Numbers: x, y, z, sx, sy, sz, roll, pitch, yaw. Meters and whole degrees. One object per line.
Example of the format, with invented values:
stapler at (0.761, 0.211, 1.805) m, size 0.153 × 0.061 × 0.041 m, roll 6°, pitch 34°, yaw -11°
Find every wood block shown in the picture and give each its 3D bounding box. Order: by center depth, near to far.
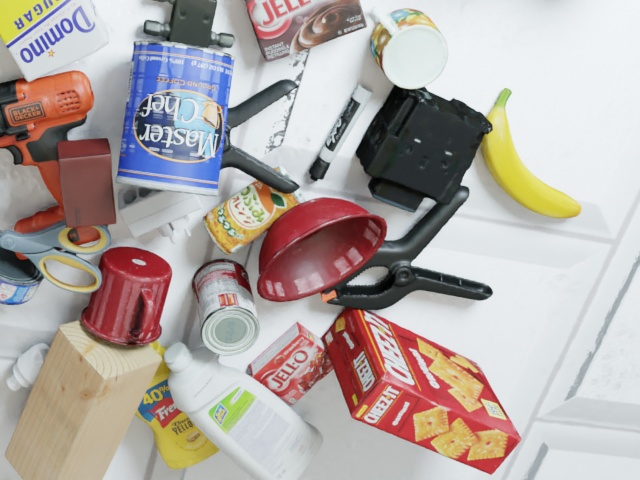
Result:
wood block at (-0.276, 0.195, 1.231) m, size 0.090 × 0.090 × 0.206 m, roll -13°, pitch 139°, yaw -52°

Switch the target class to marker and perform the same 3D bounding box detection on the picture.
marker at (0.022, -0.116, 1.175) m, size 0.020 × 0.020 × 0.121 m, roll 21°, pitch 114°, yaw -23°

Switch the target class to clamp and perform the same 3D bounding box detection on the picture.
clamp at (-0.099, -0.118, 1.128) m, size 0.171 × 0.039 × 0.120 m, roll 7°, pitch 93°, yaw -4°
clamp at (0.104, 0.039, 1.275) m, size 0.210 × 0.036 × 0.164 m, roll -24°, pitch 121°, yaw 5°

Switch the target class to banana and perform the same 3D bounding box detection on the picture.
banana at (0.236, -0.081, 1.232) m, size 0.070 × 0.037 × 0.197 m, roll -32°, pitch 122°, yaw 10°

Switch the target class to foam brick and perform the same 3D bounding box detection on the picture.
foam brick at (-0.235, -0.058, 1.073) m, size 0.053 × 0.051 × 0.078 m, roll -5°, pitch 118°, yaw -12°

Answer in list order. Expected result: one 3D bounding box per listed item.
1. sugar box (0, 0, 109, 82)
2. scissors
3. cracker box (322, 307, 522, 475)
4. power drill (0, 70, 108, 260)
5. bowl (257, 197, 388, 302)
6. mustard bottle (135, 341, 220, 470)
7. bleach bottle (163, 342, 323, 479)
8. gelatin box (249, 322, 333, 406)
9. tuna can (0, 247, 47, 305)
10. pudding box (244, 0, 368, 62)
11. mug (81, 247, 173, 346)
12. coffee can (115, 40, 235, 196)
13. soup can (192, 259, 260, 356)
sugar box at (-0.281, -0.247, 1.016) m, size 0.093 × 0.048 × 0.176 m, roll -24°, pitch 121°, yaw 3°
scissors at (-0.304, -0.011, 1.102) m, size 0.201 × 0.016 × 0.096 m, roll 33°, pitch 106°, yaw -26°
cracker box at (0.121, 0.177, 1.288) m, size 0.213 × 0.164 × 0.072 m, roll 27°, pitch 109°, yaw -25°
power drill at (-0.308, -0.074, 1.107) m, size 0.184 × 0.057 × 0.187 m, roll -14°, pitch 123°, yaw -4°
bowl at (-0.008, 0.001, 1.184) m, size 0.162 × 0.055 × 0.162 m, roll -24°, pitch 155°, yaw -12°
mustard bottle at (-0.181, 0.187, 1.291) m, size 0.096 × 0.058 × 0.191 m, roll -27°, pitch 122°, yaw -5°
bleach bottle at (-0.099, 0.200, 1.281) m, size 0.102 × 0.068 × 0.250 m, roll -52°, pitch 128°, yaw -19°
gelatin box at (-0.032, 0.154, 1.321) m, size 0.089 × 0.030 × 0.073 m, roll -43°, pitch 120°, yaw 14°
tuna can at (-0.341, 0.031, 1.147) m, size 0.086 × 0.086 × 0.034 m, roll 24°, pitch 115°, yaw -24°
pudding box at (-0.018, -0.242, 1.079) m, size 0.113 × 0.039 × 0.090 m, roll -20°, pitch 122°, yaw 0°
mug at (-0.208, 0.065, 1.182) m, size 0.093 × 0.117 × 0.081 m, roll 6°, pitch 115°, yaw -28°
coffee can at (-0.143, -0.119, 1.059) m, size 0.102 × 0.103 × 0.140 m, roll 7°, pitch 93°, yaw -16°
soup can at (-0.108, 0.076, 1.214) m, size 0.068 × 0.102 × 0.068 m, roll -5°, pitch 121°, yaw -9°
